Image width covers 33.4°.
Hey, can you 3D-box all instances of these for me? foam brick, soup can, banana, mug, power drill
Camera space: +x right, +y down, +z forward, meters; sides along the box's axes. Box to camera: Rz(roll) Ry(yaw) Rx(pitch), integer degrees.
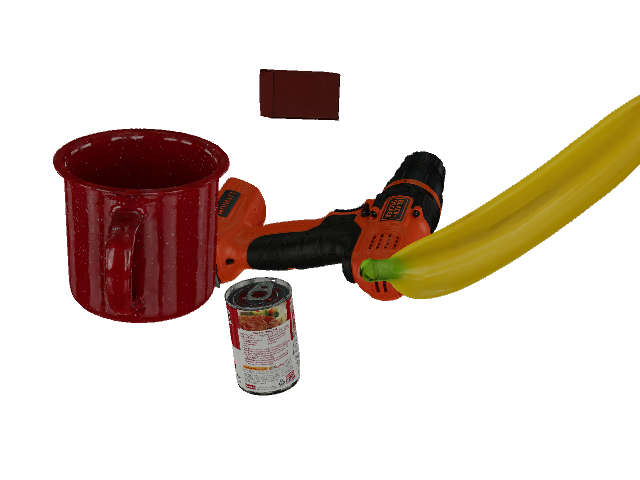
[{"bbox_3d":[-0.023,-0.158,1.158,0.078,0.051,0.053,0,11,-18],"label":"foam brick"},{"bbox_3d":[-0.057,0.097,1.085,0.068,0.102,0.068,-5,24,2],"label":"soup can"},{"bbox_3d":[0.114,-0.018,0.583,0.198,0.037,0.069,-32,-13,-1],"label":"banana"},{"bbox_3d":[-0.097,-0.003,0.575,0.093,0.081,0.117,3,25,-3],"label":"mug"},{"bbox_3d":[0.004,-0.019,0.875,0.188,0.057,0.184,-2,31,19],"label":"power drill"}]
